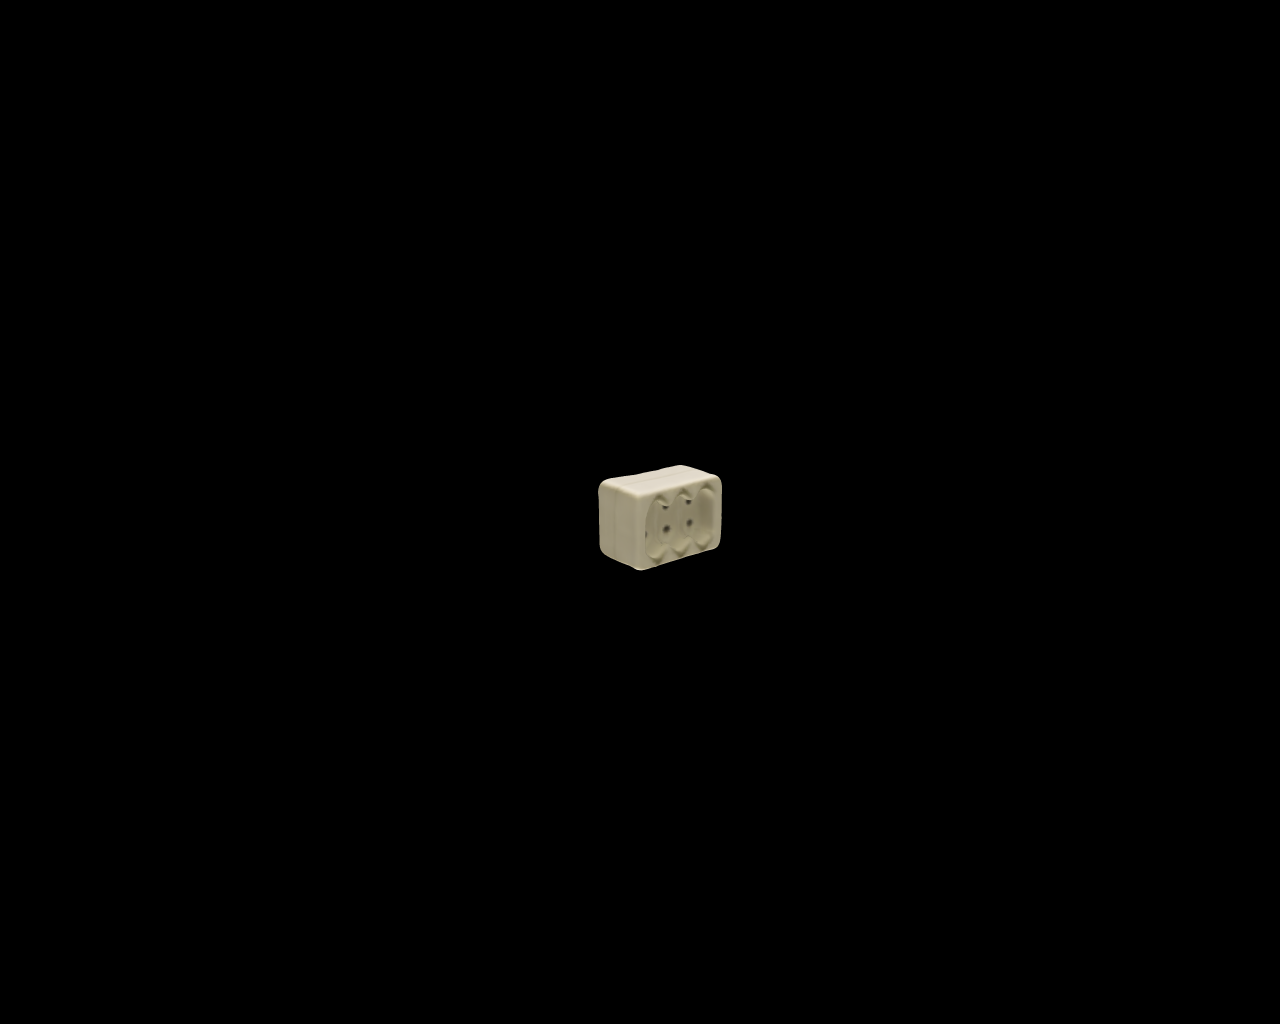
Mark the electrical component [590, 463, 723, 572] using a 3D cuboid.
[{"bbox_3d":[0.001,-0.003,0.650,0.066,0.047,0.077,-14,22,-36],"label":"electrical component"}]
